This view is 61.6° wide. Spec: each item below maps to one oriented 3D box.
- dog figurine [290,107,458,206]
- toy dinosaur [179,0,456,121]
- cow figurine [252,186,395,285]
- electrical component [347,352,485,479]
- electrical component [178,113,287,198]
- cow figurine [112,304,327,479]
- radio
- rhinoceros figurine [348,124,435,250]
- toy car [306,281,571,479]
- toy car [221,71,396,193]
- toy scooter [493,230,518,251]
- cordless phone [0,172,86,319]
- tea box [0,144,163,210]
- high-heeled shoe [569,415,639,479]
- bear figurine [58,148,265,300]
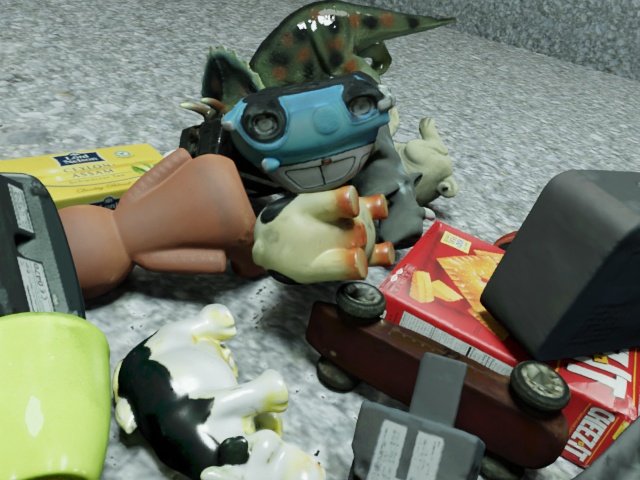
[{"bbox_3d":[0.060,-0.081,0.693,0.190,0.121,0.173,-26,38,-30],"label":"dog figurine"},{"bbox_3d":[-0.012,-0.244,0.735,0.405,0.192,0.131,-41,43,1],"label":"toy dinosaur"},{"bbox_3d":[-0.001,-0.001,0.484,0.127,0.085,0.195,-5,2,18],"label":"cow figurine"},{"bbox_3d":[0.061,0.125,0.325,0.075,0.047,0.119,14,73,28],"label":"electrical component"},{"bbox_3d":[-0.098,-0.090,0.616,0.115,0.058,0.134,18,-12,-38],"label":"electrical component"},{"bbox_3d":[-0.069,0.118,0.340,0.098,0.068,0.168,-17,38,-30],"label":"cow figurine"},{"bbox_3d":[0.253,0.017,0.421,0.229,0.131,0.073,-3,37,-26],"label":"radio"},{"bbox_3d":[0.061,-0.075,0.599,0.112,0.073,0.190,24,41,-45],"label":"rhinoceros figurine"},{"bbox_3d":[0.082,0.100,0.404,0.202,0.089,0.053,24,33,22],"label":"toy car"},{"bbox_3d":[-0.007,-0.098,0.516,0.162,0.102,0.109,-9,25,3],"label":"toy car"},{"bbox_3d":[0.277,0.025,0.603,0.184,0.075,0.135,8,13,10],"label":"toy scooter"},{"bbox_3d":[-0.272,0.040,0.378,0.184,0.088,0.146,-22,77,6],"label":"cordless phone"},{"bbox_3d":[-0.232,-0.042,0.542,0.169,0.068,0.098,-19,43,-39],"label":"tea box"},{"bbox_3d":[0.194,0.136,0.324,0.249,0.145,0.086,9,-2,-26],"label":"high-heeled shoe"},{"bbox_3d":[-0.153,0.001,0.484,0.196,0.132,0.120,-25,76,-4],"label":"bear figurine"}]
